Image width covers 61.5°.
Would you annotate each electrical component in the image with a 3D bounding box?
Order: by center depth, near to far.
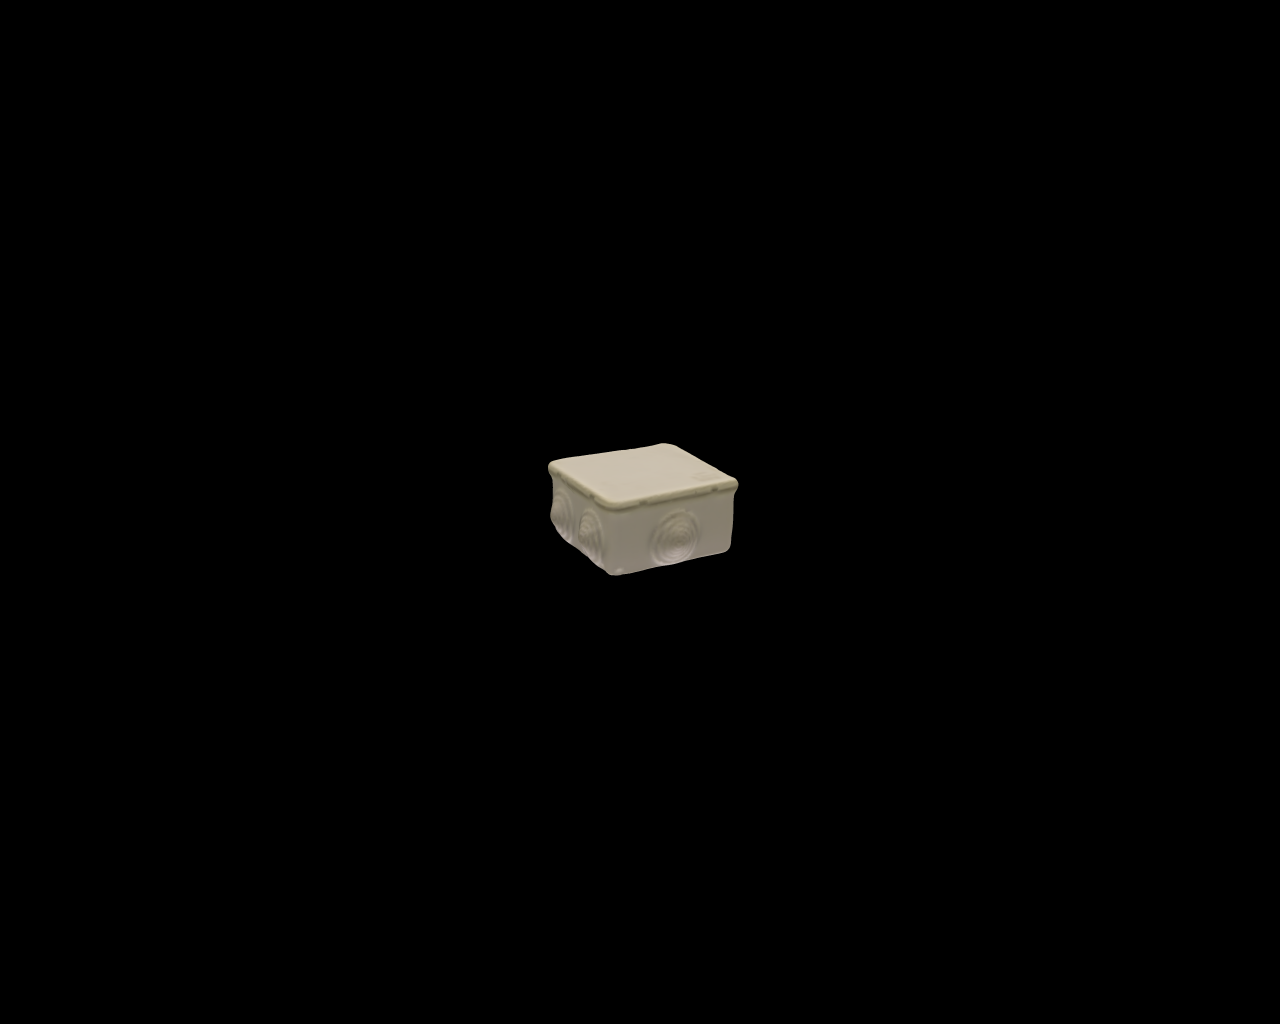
[{"bbox_3d":[0.001,-0.003,0.650,0.100,0.048,0.100,-10,23,-26],"label":"electrical component"}]
